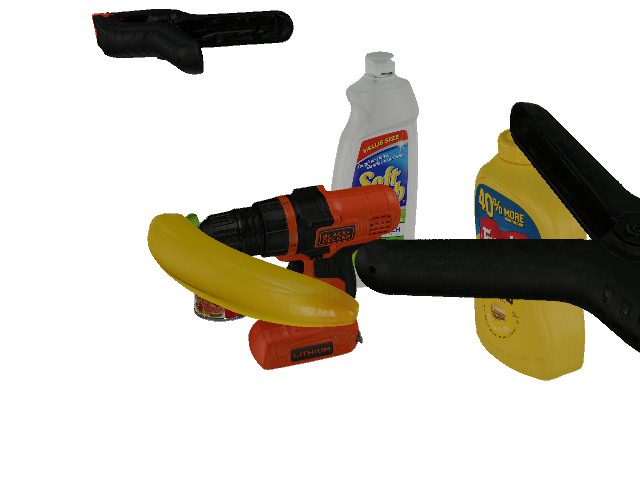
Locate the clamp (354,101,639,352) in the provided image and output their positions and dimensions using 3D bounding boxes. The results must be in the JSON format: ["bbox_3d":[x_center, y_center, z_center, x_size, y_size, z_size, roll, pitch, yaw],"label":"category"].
[{"bbox_3d":[0.132,0.012,0.486,0.210,0.036,0.164,31,49,31],"label":"clamp"}]

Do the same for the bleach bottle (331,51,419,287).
[{"bbox_3d":[0.053,-0.075,1.141,0.102,0.251,0.068,-3,25,-5],"label":"bleach bottle"}]

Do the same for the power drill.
[{"bbox_3d":[-0.024,0.035,0.968,0.184,0.188,0.057,-9,46,-16],"label":"power drill"}]

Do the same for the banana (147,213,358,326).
[{"bbox_3d":[-0.060,0.015,0.700,0.069,0.037,0.198,-19,32,-33],"label":"banana"}]

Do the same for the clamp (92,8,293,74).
[{"bbox_3d":[-0.109,-0.165,0.848,0.172,0.039,0.120,20,28,41],"label":"clamp"}]

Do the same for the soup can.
[{"bbox_3d":[-0.113,0.033,1.229,0.068,0.102,0.068,0,19,0],"label":"soup can"}]

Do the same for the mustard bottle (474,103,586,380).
[{"bbox_3d":[0.146,-0.003,0.751,0.058,0.192,0.096,-15,28,-20],"label":"mustard bottle"}]
